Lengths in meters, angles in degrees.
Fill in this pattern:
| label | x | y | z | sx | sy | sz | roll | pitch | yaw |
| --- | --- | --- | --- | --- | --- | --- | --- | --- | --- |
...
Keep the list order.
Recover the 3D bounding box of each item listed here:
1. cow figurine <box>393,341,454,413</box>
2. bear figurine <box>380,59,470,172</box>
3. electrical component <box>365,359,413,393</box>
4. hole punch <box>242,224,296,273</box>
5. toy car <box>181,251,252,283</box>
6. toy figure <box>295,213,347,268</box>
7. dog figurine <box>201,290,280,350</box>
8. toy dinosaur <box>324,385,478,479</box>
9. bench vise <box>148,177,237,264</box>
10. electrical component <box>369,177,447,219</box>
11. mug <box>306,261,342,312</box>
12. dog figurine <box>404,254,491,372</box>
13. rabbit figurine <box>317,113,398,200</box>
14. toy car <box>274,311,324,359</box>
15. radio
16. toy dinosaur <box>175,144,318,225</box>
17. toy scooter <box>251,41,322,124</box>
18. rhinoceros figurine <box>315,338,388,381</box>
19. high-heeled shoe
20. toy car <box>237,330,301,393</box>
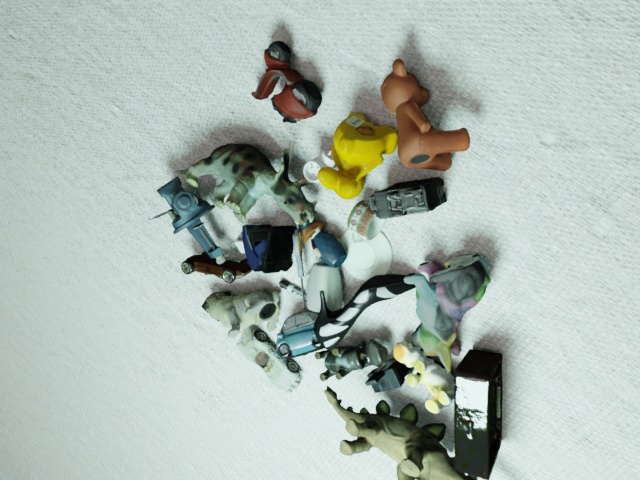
| label | x | y | z | sx | sy | sz | roll | pitch | yaw |
| --- | --- | --- | --- | --- | --- | --- | --- | --- | --- |
| cow figurine | 0.236 | 0.280 | 1.152 | 0.167 | 0.098 | 0.068 | 53 | 131 | 30 |
| bear figurine | 0.187 | -0.235 | 1.015 | 0.120 | 0.132 | 0.196 | 119 | 146 | -64 |
| electrical component | 0.147 | 0.304 | 1.187 | 0.075 | 0.119 | 0.047 | -26 | 91 | 32 |
| hole punch | -0.124 | 0.016 | 1.261 | 0.092 | 0.142 | 0.115 | 12 | 97 | 26 |
| toy car | -0.264 | 0.073 | 1.386 | 0.202 | 0.089 | 0.053 | 9 | 109 | 28 |
| toy figure | -0.003 | -0.004 | 1.214 | 0.155 | 0.064 | 0.057 | 48 | 120 | 22 |
| dog figurine | -0.204 | 0.162 | 1.385 | 0.191 | 0.172 | 0.121 | 41 | 163 | 44 |
| toy dinosaur | 0.206 | 0.452 | 1.147 | 0.472 | 0.198 | 0.105 | 34 | 119 | 19 |
| bench vise | -0.316 | -0.042 | 1.346 | 0.240 | 0.129 | 0.224 | 56 | 155 | -10 |
| electrical component | 0.168 | -0.082 | 1.057 | 0.134 | 0.115 | 0.058 | -6 | 99 | 31 |
| mug | 0.006 | 0.102 | 1.243 | 0.110 | 0.081 | 0.107 | 21 | 112 | 56 |
| dog figurine | 0.264 | 0.149 | 1.079 | 0.192 | 0.108 | 0.219 | -11 | 103 | 31 |
| rabbit figurine | 0.070 | -0.147 | 1.092 | 0.122 | 0.162 | 0.173 | 25 | 135 | 10 |
| toy car | -0.040 | 0.222 | 1.289 | 0.162 | 0.109 | 0.103 | -25 | 73 | 26 |
| radio | 0.322 | 0.344 | 1.084 | 0.073 | 0.131 | 0.229 | 6 | 108 | 30 |
| toy dinosaur | -0.184 | -0.159 | 1.247 | 0.405 | 0.131 | 0.192 | 33 | 77 | 34 |
| toy scooter | -0.083 | -0.320 | 1.162 | 0.135 | 0.075 | 0.184 | -38 | 81 | 34 |
| rhinoceros figurine | 0.072 | 0.274 | 1.230 | 0.190 | 0.112 | 0.073 | -26 | 72 | 48 |
| high-heeled shoe | 0.104 | 0.160 | 1.163 | 0.249 | 0.086 | 0.145 | -9 | 103 | 9 |
| toy car | -0.132 | 0.313 | 1.398 | 0.202 | 0.056 | 0.073 | 41 | 122 | 15 |
